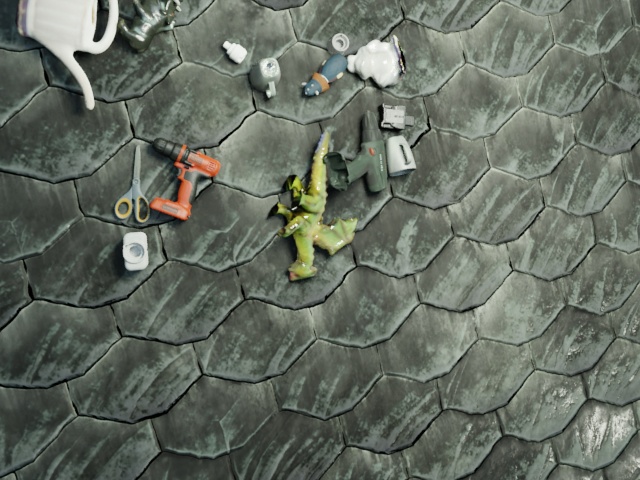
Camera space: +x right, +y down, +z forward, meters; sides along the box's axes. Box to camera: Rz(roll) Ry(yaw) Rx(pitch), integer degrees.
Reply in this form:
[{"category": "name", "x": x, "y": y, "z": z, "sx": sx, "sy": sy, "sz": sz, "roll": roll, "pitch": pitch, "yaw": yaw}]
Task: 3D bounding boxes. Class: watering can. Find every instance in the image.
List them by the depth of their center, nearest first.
[{"category": "watering can", "x": -0.625, "y": -0.508, "z": 1.261, "sx": 0.224, "sy": 0.104, "sz": 0.348, "roll": 10, "pitch": 87, "yaw": -13}]

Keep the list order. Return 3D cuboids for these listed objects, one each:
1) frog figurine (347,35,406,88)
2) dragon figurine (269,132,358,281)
[{"category": "frog figurine", "x": 0.163, "y": -0.504, "z": 1.485, "sx": 0.159, "sy": 0.125, "sz": 0.136, "roll": -13, "pitch": 106, "yaw": 22}, {"category": "dragon figurine", "x": 0.004, "y": -0.073, "z": 1.449, "sx": 0.240, "sy": 0.123, "sz": 0.412, "roll": 32, "pitch": 84, "yaw": -30}]
